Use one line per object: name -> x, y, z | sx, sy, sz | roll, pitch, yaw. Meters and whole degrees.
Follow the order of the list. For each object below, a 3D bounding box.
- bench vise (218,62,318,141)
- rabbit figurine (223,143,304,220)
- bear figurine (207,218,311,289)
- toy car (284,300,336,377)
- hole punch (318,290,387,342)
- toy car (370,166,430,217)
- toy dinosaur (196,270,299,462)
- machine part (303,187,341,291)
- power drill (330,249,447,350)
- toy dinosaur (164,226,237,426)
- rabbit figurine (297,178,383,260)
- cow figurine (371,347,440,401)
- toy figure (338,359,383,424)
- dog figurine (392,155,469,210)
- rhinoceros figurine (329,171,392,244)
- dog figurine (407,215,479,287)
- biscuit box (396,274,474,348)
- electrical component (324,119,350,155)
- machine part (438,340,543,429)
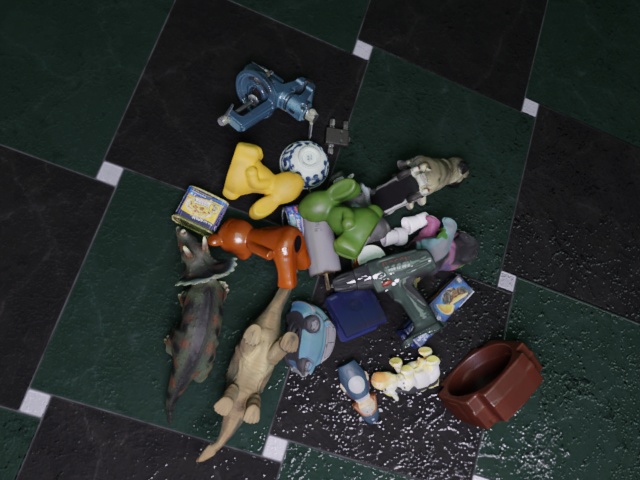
bench vise -> -0.127, -0.309, 1.236 | 0.224, 0.129, 0.240 | 44, 55, 5
rabbit figurine -> -0.124, -0.127, 1.213 | 0.173, 0.122, 0.162 | 15, 81, -11
bear figurine -> -0.133, 0.021, 1.162 | 0.196, 0.120, 0.131 | 1, 119, 21
toy car -> -0.015, 0.216, 1.188 | 0.103, 0.109, 0.161 | 6, 87, -31
hole punch -> 0.080, 0.163, 1.228 | 0.142, 0.092, 0.116 | -21, 82, -13
toy car -> 0.171, -0.105, 1.246 | 0.056, 0.202, 0.073 | -18, 84, -43
toy dinosaur -> -0.128, 0.227, 1.104 | 0.105, 0.198, 0.471 | 32, 66, -8
machine part -> -0.003, -0.004, 1.241 | 0.079, 0.079, 0.243 | -8, 83, -15
power drill -> 0.163, 0.131, 1.170 | 0.232, 0.086, 0.207 | -24, 67, -3
toy dinosaur -> -0.251, 0.177, 1.088 | 0.131, 0.192, 0.404 | 7, 77, -11
rabbit figurine -> 0.038, -0.058, 1.156 | 0.170, 0.121, 0.159 | 30, 94, 7
cow figurine -> 0.197, 0.320, 1.235 | 0.167, 0.068, 0.098 | -17, 114, -15
toy figure -> 0.090, 0.347, 1.212 | 0.064, 0.058, 0.154 | -27, 88, 22
dog figurine -> 0.291, -0.169, 1.302 | 0.191, 0.172, 0.121 | -24, 91, -12
rhinoceros figurine -> 0.085, -0.074, 1.243 | 0.073, 0.112, 0.190 | -19, 66, -51
dog figurine -> 0.258, 0.058, 1.280 | 0.191, 0.109, 0.219 | 36, 86, -27
biscuit box -> 0.275, 0.171, 1.286 | 0.203, 0.063, 0.059 | -42, 89, -17
electrical component -> 0.043, -0.252, 1.329 | 0.063, 0.021, 0.094 | 8, 78, -13
machine part -> 0.383, 0.322, 1.212 | 0.201, 0.201, 0.087 | -41, 94, -18
